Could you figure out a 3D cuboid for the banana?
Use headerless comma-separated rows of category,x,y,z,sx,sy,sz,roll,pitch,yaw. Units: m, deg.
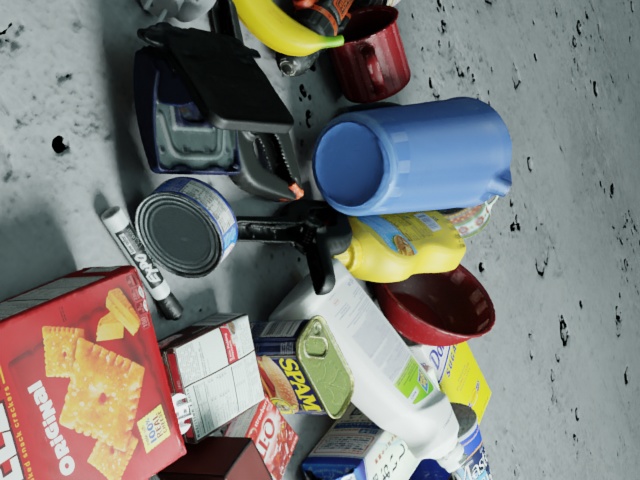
banana,-0.062,-0.251,1.048,0.069,0.037,0.197,-41,103,-6

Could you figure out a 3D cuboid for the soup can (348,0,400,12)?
soup can,0.069,-0.305,1.257,0.102,0.069,0.068,-48,125,-49

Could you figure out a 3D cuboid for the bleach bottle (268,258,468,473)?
bleach bottle,0.061,0.142,1.098,0.251,0.068,0.102,50,39,-7

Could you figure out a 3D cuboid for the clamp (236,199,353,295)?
clamp,-0.007,0.001,1.073,0.120,0.039,0.171,41,31,15

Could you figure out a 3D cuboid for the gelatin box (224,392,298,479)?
gelatin box,-0.061,0.203,1.020,0.073,0.030,0.089,58,41,-35

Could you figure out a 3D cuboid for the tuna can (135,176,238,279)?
tuna can,-0.114,-0.011,0.919,0.033,0.086,0.086,-52,128,-49

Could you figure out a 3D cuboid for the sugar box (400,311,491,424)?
sugar box,0.158,0.165,1.347,0.176,0.048,0.093,63,39,-31

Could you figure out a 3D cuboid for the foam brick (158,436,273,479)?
foam brick,-0.091,0.207,0.932,0.051,0.078,0.053,-51,125,-46

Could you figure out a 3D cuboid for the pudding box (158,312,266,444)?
pudding box,-0.101,0.122,0.964,0.113,0.039,0.090,-23,105,-54

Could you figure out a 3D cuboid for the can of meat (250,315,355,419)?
can of meat,-0.027,0.124,1.035,0.057,0.084,0.102,-57,131,-43

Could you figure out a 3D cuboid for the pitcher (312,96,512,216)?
pitcher,0.094,-0.097,1.190,0.242,0.149,0.145,-11,90,-52

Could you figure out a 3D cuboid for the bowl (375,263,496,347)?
bowl,0.124,0.073,1.254,0.162,0.055,0.162,21,32,-14

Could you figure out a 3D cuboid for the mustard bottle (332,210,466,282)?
mustard bottle,0.074,0.006,1.196,0.191,0.096,0.058,-10,135,-47

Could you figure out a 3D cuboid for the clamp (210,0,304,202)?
clamp,-0.076,-0.123,1.038,0.209,0.036,0.164,49,49,-38

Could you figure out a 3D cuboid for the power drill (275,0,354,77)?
power drill,-0.031,-0.287,1.116,0.187,0.057,0.184,62,36,-34

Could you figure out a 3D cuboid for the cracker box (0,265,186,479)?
cracker box,-0.203,0.125,0.777,0.213,0.072,0.164,-27,107,-54

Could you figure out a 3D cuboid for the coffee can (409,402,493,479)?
coffee can,0.152,0.279,1.269,0.102,0.103,0.140,-39,118,-52

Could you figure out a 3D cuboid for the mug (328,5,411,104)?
mug,0.056,-0.202,1.194,0.117,0.093,0.081,-107,177,-59

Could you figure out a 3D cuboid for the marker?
marker,-0.151,0.023,0.919,0.121,0.020,0.020,63,39,-30
